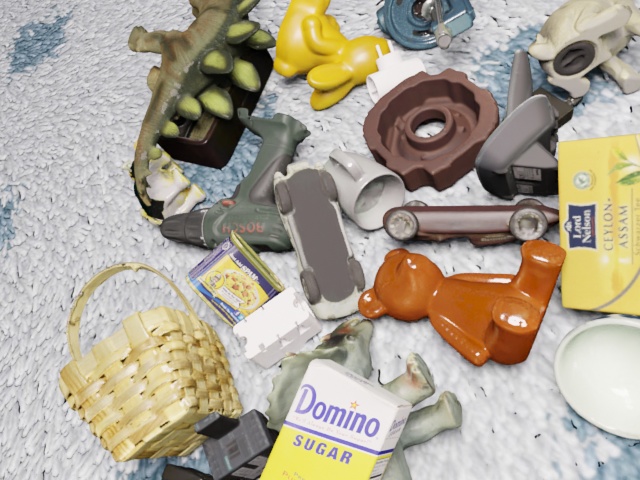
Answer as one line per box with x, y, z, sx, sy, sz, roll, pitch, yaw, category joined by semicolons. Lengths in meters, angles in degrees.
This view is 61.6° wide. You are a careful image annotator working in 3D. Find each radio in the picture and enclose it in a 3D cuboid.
-0.179;-0.236;0.893;0.131;0.073;0.229;11;67;26;radio

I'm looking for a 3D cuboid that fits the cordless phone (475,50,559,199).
0.233;-0.148;0.619;0.089;0.146;0.184;1;79;24;cordless phone

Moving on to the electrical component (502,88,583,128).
0.291;-0.169;0.700;0.094;0.021;0.063;-37;55;0;electrical component

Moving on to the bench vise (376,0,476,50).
0.184;-0.347;0.771;0.224;0.128;0.241;-19;39;20;bench vise

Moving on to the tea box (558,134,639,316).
0.294;-0.017;0.525;0.098;0.068;0.169;-1;98;43;tea box

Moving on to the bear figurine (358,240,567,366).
0.141;0.050;0.579;0.196;0.131;0.120;25;56;25;bear figurine

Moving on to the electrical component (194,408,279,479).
-0.084;0.220;0.577;0.075;0.119;0.048;-33;55;-1;electrical component

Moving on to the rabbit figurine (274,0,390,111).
0.022;-0.287;0.823;0.173;0.121;0.162;20;73;10;rabbit figurine

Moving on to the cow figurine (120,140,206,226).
-0.264;-0.092;0.855;0.098;0.068;0.168;-47;56;-1;cow figurine

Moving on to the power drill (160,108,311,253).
-0.109;-0.081;0.766;0.232;0.086;0.207;10;71;23;power drill

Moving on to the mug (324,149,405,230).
0.042;-0.078;0.704;0.081;0.109;0.107;-48;43;1;mug

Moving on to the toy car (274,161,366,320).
-0.001;-0.002;0.665;0.073;0.056;0.201;-16;81;-9;toy car

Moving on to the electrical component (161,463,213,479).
-0.146;0.315;0.587;0.134;0.058;0.115;8;64;25;electrical component

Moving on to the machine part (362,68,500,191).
0.149;-0.148;0.725;0.179;0.056;0.179;-10;59;18;machine part

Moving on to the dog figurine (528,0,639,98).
0.330;-0.288;0.685;0.172;0.121;0.191;5;53;-16;dog figurine

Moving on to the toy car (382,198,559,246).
0.173;-0.019;0.628;0.202;0.089;0.053;1;99;20;toy car

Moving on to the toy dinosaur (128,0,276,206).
-0.188;-0.270;0.814;0.199;0.105;0.471;19;76;25;toy dinosaur

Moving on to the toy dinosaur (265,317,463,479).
0.059;0.247;0.512;0.192;0.131;0.405;-26;60;22;toy dinosaur
